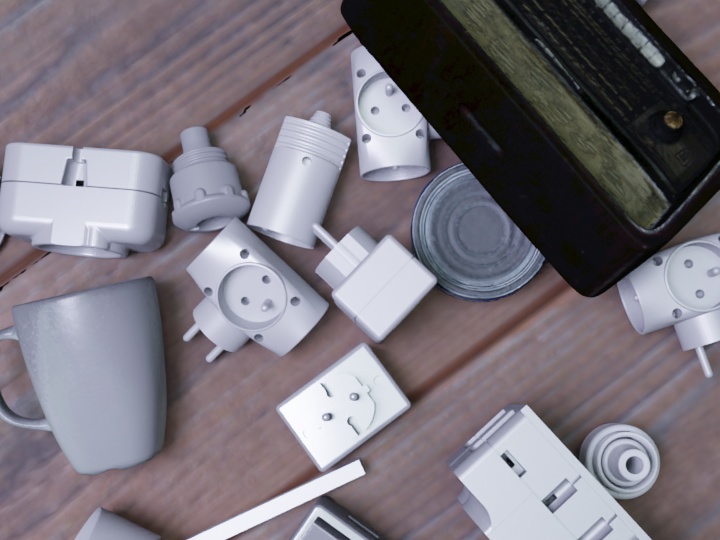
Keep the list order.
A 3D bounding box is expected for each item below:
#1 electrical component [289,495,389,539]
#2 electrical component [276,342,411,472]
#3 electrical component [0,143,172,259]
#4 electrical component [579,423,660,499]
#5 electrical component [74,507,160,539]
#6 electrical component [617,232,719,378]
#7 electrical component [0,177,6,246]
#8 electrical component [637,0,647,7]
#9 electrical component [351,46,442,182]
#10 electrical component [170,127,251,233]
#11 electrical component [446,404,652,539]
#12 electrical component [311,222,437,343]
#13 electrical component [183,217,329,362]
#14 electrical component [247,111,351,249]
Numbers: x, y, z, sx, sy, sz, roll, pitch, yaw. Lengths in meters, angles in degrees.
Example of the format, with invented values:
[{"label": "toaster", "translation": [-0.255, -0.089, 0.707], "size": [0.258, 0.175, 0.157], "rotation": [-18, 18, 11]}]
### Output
[{"label": "electrical component", "translation": [-0.025, 0.186, 0.616], "size": [0.062, 0.061, 0.096], "rotation": [35, 85, 6]}, {"label": "electrical component", "translation": [-0.010, 0.079, 0.621], "size": [0.066, 0.076, 0.047], "rotation": [-36, 83, -2]}, {"label": "electrical component", "translation": [-0.167, -0.040, 0.653], "size": [0.095, 0.053, 0.059], "rotation": [4, 83, 3]}, {"label": "electrical component", "translation": [0.151, 0.110, 0.618], "size": [0.043, 0.062, 0.043], "rotation": [0, 83, 2]}, {"label": "electrical component", "translation": [-0.154, 0.185, 0.605], "size": [0.064, 0.099, 0.099], "rotation": [20, 84, -2]}, {"label": "electrical component", "translation": [0.202, 0.023, 0.636], "size": [0.077, 0.044, 0.079], "rotation": [-18, 82, 0]}, {"label": "electrical component", "translation": [-0.250, -0.032, 0.654], "size": [0.058, 0.057, 0.078], "rotation": [41, 86, 7]}, {"label": "electrical component", "translation": [0.163, -0.194, 0.660], "size": [0.055, 0.055, 0.047], "rotation": [29, 89, 5]}, {"label": "electrical component", "translation": [0.037, -0.098, 0.657], "size": [0.079, 0.044, 0.077], "rotation": [-5, 83, 1]}, {"label": "electrical component", "translation": [-0.096, -0.057, 0.658], "size": [0.048, 0.048, 0.062], "rotation": [-15, 73, 0]}, {"label": "electrical component", "translation": [0.128, 0.163, 0.591], "size": [0.060, 0.105, 0.186], "rotation": [-42, 83, -3]}, {"label": "electrical component", "translation": [0.000, 0.000, 0.625], "size": [0.076, 0.083, 0.047], "rotation": [44, 87, 4]}, {"label": "electrical component", "translation": [-0.073, 0.022, 0.644], "size": [0.077, 0.044, 0.079], "rotation": [43, 105, -7]}, {"label": "electrical component", "translation": [-0.035, -0.058, 0.656], "size": [0.043, 0.043, 0.081], "rotation": [19, 84, 4]}]
